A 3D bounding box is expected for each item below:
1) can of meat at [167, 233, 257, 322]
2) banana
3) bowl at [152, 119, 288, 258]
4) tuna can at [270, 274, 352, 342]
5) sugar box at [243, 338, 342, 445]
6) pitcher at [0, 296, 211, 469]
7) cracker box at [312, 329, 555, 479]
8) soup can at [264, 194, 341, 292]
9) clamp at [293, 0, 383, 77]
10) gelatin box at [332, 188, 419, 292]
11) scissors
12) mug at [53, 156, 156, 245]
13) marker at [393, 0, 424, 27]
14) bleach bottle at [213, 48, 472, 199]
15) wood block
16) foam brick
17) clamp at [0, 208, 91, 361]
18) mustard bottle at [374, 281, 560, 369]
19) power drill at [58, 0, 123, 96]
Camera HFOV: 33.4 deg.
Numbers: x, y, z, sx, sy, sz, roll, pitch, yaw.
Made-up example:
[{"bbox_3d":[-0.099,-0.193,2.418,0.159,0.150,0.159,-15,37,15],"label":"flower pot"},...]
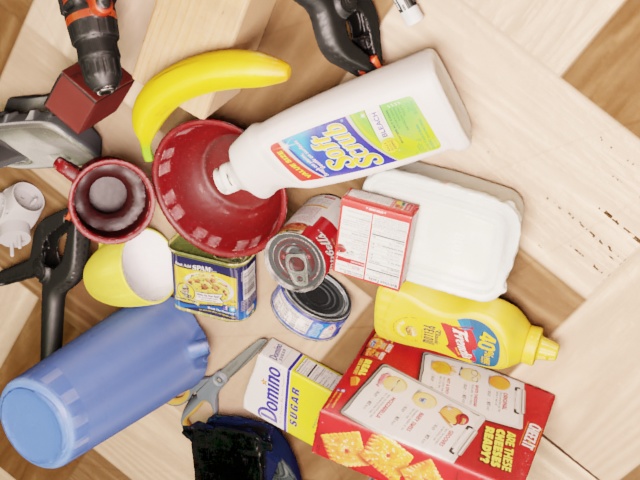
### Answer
[{"bbox_3d":[-0.121,0.041,1.222,0.102,0.057,0.084,13,122,19],"label":"can of meat"},{"bbox_3d":[-0.119,-0.143,1.025,0.198,0.037,0.069,-25,125,33],"label":"banana"},{"bbox_3d":[-0.099,-0.064,1.155,0.162,0.055,0.162,11,120,19],"label":"bowl"},{"bbox_3d":[-0.009,0.069,1.166,0.086,0.086,0.034,34,124,5],"label":"tuna can"},{"bbox_3d":[0.000,0.197,1.256,0.176,0.048,0.093,25,124,10],"label":"sugar box"},{"bbox_3d":[-0.256,0.163,1.235,0.145,0.242,0.149,41,123,12],"label":"pitcher"},{"bbox_3d":[0.121,0.195,1.126,0.214,0.164,0.072,21,125,14],"label":"cracker box"},{"bbox_3d":[-0.007,0.001,1.118,0.069,0.102,0.068,11,120,19],"label":"soup can"},{"bbox_3d":[0.016,-0.232,0.998,0.039,0.120,0.171,10,149,44],"label":"clamp"},{"bbox_3d":[0.055,0.000,1.058,0.073,0.030,0.089,16,122,16],"label":"gelatin box"},{"bbox_3d":[-0.141,0.165,1.323,0.096,0.016,0.202,33,125,6],"label":"scissors"},{"bbox_3d":[-0.242,-0.054,1.174,0.117,0.081,0.093,32,92,-19],"label":"mug"},{"bbox_3d":[0.061,-0.257,0.998,0.020,0.020,0.121,-23,105,33],"label":"marker"},{"bbox_3d":[0.014,-0.094,1.041,0.251,0.068,0.102,-21,123,20],"label":"bleach bottle"},{"bbox_3d":[-0.100,-0.235,1.042,0.090,0.090,0.206,31,125,7],"label":"wood block"},{"bbox_3d":[-0.251,-0.162,1.161,0.053,0.078,0.051,41,126,2],"label":"foam brick"},{"bbox_3d":[-0.328,0.048,1.310,0.210,0.036,0.165,-50,63,31],"label":"clamp"},{"bbox_3d":[0.154,0.090,1.115,0.192,0.058,0.096,15,142,15],"label":"mustard bottle"},{"bbox_3d":[-0.202,-0.254,1.034,0.188,0.057,0.184,-26,76,53],"label":"power drill"}]
